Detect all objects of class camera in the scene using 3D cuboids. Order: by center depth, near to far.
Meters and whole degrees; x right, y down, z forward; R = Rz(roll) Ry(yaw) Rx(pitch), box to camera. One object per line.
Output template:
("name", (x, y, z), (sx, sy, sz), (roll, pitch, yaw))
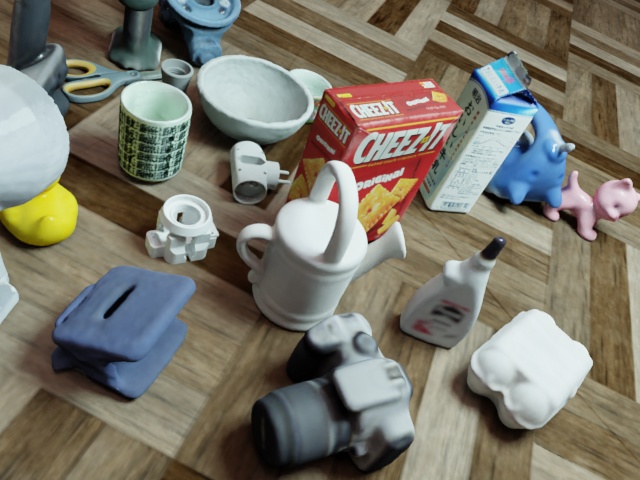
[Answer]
("camera", (0.006, 0.144, 0.535), (0.137, 0.100, 0.143), (-7, 52, -29))

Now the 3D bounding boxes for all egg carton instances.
("egg carton", (0.241, 0.148, 0.660), (0.151, 0.069, 0.107), (-27, 63, -40))

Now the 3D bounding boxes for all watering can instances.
("watering can", (0.005, 0.000, 0.603), (0.173, 0.194, 0.100), (-13, 55, -33))

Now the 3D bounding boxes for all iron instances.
("iron", (0.326, -0.176, 0.952), (0.119, 0.141, 0.258), (3, 48, -21))

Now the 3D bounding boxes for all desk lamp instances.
("desk lamp", (-0.302, -0.014, 0.466), (0.118, 0.213, 0.203), (20, 44, -5))

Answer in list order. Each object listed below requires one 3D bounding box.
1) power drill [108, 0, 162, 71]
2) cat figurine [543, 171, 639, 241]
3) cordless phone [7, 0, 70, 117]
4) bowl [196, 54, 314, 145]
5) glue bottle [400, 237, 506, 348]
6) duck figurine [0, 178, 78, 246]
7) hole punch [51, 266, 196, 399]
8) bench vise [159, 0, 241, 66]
("power drill", (-0.256, -0.366, 0.823), (0.076, 0.208, 0.229), (7, 47, -18))
("cat figurine", (0.445, -0.066, 0.919), (0.127, 0.117, 0.067), (29, 44, 4))
("cordless phone", (-0.345, -0.210, 0.653), (0.094, 0.185, 0.147), (10, 46, -15))
("bowl", (-0.098, -0.189, 0.823), (0.168, 0.074, 0.167), (13, 45, -13))
("glue bottle", (0.155, 0.054, 0.634), (0.078, 0.173, 0.037), (18, 44, -7))
("duck figurine", (-0.295, -0.053, 0.598), (0.078, 0.086, 0.104), (-14, 56, -33))
("hole punch", (-0.180, 0.074, 0.525), (0.101, 0.091, 0.109), (27, 44, 2))
("bench vise", (-0.200, -0.412, 0.884), (0.122, 0.219, 0.207), (-26, 63, -39))
